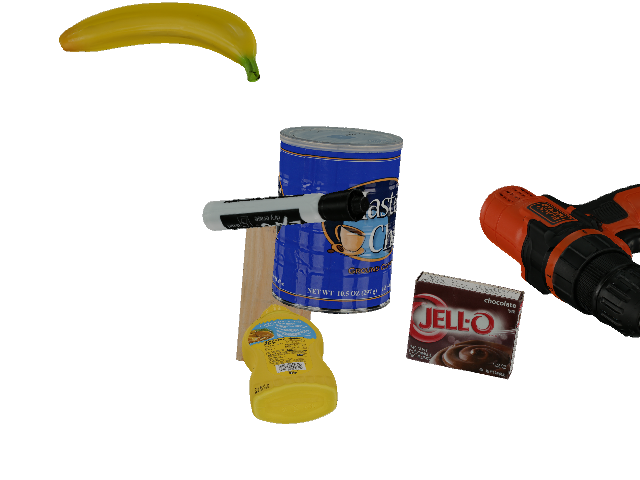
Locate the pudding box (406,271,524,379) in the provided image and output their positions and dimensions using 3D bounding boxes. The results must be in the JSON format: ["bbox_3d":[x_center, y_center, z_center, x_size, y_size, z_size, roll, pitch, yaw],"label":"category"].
[{"bbox_3d":[0.151,0.088,1.118,0.113,0.090,0.039,10,21,13],"label":"pudding box"}]

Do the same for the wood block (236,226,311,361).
[{"bbox_3d":[-0.058,0.060,1.466,0.090,0.206,0.090,9,22,6],"label":"wood block"}]

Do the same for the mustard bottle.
[{"bbox_3d":[-0.042,0.133,1.245,0.096,0.058,0.191,-7,31,-7],"label":"mustard bottle"}]

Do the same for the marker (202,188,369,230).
[{"bbox_3d":[-0.022,-0.018,0.637,0.121,0.020,0.020,-3,-2,39],"label":"marker"}]

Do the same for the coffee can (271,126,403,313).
[{"bbox_3d":[0.013,-0.020,0.900,0.103,0.140,0.103,3,13,-1],"label":"coffee can"}]

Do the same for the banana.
[{"bbox_3d":[-0.138,-0.187,0.963,0.198,0.037,0.069,10,46,17],"label":"banana"}]

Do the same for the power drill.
[{"bbox_3d":[0.229,-0.003,0.736,0.187,0.057,0.185,-12,29,-20],"label":"power drill"}]
